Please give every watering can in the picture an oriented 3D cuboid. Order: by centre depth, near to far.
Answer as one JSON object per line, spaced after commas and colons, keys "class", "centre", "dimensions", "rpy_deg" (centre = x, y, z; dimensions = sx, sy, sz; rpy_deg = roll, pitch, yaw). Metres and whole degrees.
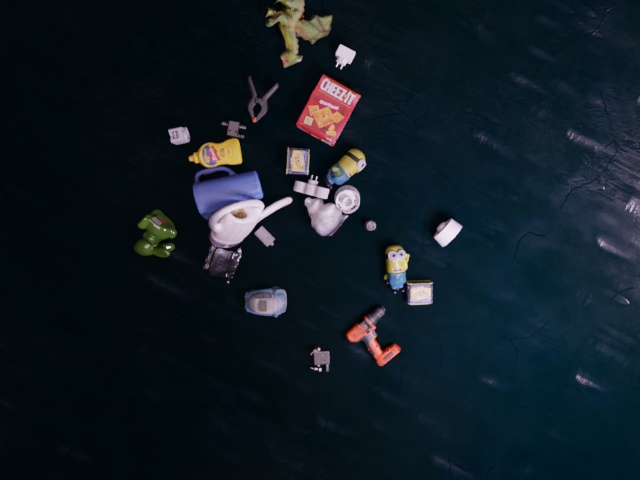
{"class": "watering can", "centre": [-0.268, -0.074, 1.886], "dimensions": [0.220, 0.350, 0.105], "rpy_deg": [-48, 66, 38]}

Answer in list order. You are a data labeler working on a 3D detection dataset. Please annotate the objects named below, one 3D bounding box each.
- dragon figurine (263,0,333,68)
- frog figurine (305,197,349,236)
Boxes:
{"class": "dragon figurine", "centre": [-0.067, -0.841, 1.908], "dimensions": [0.241, 0.123, 0.409], "rpy_deg": [24, 94, -20]}
{"class": "frog figurine", "centre": [0.006, -0.096, 1.913], "dimensions": [0.159, 0.135, 0.125], "rpy_deg": [40, 54, -8]}
